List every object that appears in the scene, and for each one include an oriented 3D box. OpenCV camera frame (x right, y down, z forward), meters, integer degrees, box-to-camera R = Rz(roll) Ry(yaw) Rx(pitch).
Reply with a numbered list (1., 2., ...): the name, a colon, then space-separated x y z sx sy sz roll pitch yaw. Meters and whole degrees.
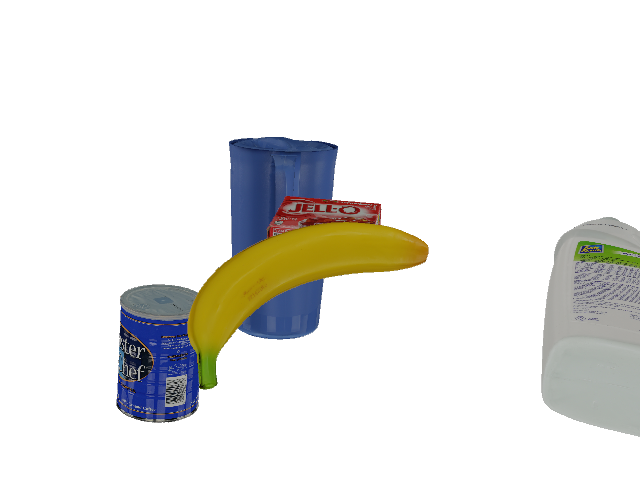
1. coffee can: -0.196 0.137 1.306 0.103 0.140 0.103 5 17 -2
2. bleach bottle: 0.219 0.044 0.785 0.102 0.068 0.250 12 26 11
3. banana: -0.017 0.027 0.719 0.197 0.069 0.037 -29 -5 -26
4. gelatin box: 0.004 -0.011 0.924 0.089 0.030 0.073 6 24 9
5. pitcher: -0.050 -0.004 1.314 0.145 0.243 0.148 12 15 39
